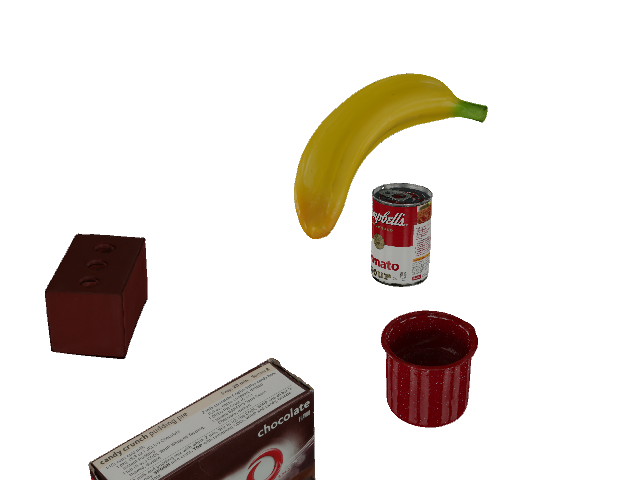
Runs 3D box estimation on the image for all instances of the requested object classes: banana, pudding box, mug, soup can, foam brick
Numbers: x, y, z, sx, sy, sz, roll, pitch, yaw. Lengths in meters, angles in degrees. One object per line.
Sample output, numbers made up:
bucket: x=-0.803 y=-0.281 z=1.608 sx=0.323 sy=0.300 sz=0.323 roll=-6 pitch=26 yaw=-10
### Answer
banana: x=0.034 y=-0.068 z=0.708 sx=0.070 sy=0.037 sz=0.197 roll=30 pitch=47 yaw=27
pudding box: x=-0.054 y=0.122 z=0.530 sx=0.113 sy=0.090 sz=0.039 roll=-29 pitch=46 yaw=-33
mug: x=0.114 y=0.123 z=1.055 sx=0.093 sy=0.081 sz=0.117 roll=24 pitch=41 yaw=35
soup can: x=0.091 y=-0.007 z=1.216 sx=0.068 sy=0.102 sz=0.068 roll=0 pitch=24 yaw=0
foam brick: x=-0.153 y=0.037 z=0.738 sx=0.053 sy=0.051 sz=0.078 roll=4 pitch=30 yaw=1
